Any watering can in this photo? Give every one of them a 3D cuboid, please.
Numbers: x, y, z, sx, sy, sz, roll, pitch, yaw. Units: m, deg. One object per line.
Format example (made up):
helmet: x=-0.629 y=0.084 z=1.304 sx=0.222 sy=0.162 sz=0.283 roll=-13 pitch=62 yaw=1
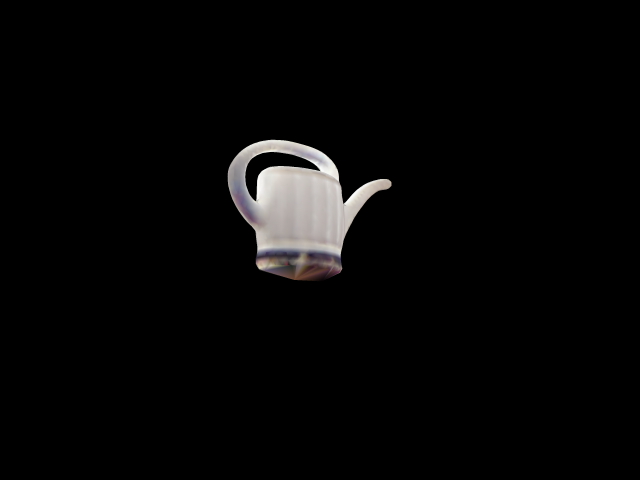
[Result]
watering can: x=0.003 y=-0.043 z=0.850 sx=0.347 sy=0.227 sz=0.103 roll=9 pitch=-15 yaw=-38
